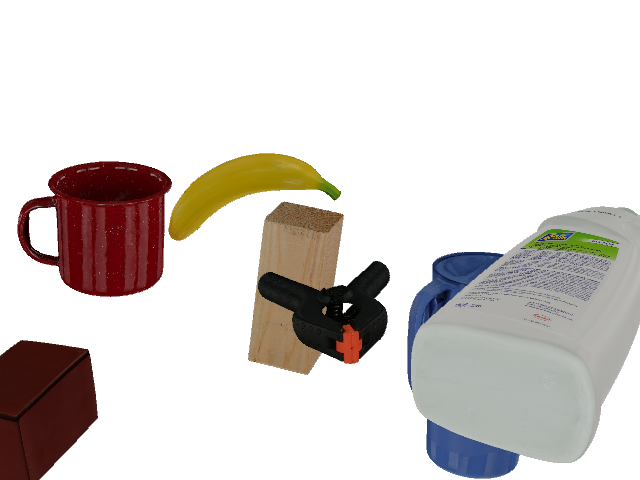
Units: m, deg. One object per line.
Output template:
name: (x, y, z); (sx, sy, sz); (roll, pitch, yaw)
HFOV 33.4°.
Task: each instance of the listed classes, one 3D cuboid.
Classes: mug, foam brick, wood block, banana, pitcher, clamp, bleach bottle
mug: (-0.175, -0.008, 0.828); (0.117, 0.081, 0.093); (-3, 24, -17)
foam brick: (-0.181, 0.104, 0.656); (0.053, 0.051, 0.078); (7, 28, 21)
wood block: (-0.034, 0.063, 1.451); (0.090, 0.206, 0.090); (12, 21, 11)
banana: (-0.081, -0.047, 1.053); (0.198, 0.069, 0.037); (-12, 20, 27)
pitcher: (0.174, 0.143, 1.209); (0.149, 0.243, 0.145); (6, 17, 9)
clamp: (0.003, 0.058, 0.915); (0.120, 0.039, 0.171); (-9, 16, 4)
bleach bottle: (0.150, 0.034, 0.627); (0.103, 0.068, 0.250); (12, 26, 29)
